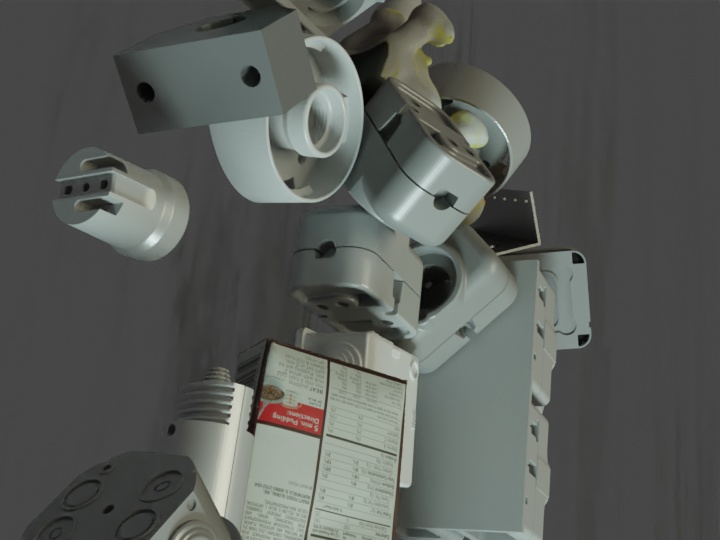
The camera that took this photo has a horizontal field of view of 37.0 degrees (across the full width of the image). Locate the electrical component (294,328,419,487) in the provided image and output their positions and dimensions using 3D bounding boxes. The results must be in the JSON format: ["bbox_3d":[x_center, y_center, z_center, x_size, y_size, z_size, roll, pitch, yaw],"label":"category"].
[{"bbox_3d":[-0.002,0.086,0.655,0.100,0.048,0.099,33,58,-61],"label":"electrical component"}]

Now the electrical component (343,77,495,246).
[{"bbox_3d":[0.029,-0.060,0.625,0.054,0.059,0.095,27,23,-34],"label":"electrical component"}]

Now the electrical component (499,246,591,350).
[{"bbox_3d":[0.121,0.024,0.845,0.057,0.113,0.078,-28,114,-84],"label":"electrical component"}]

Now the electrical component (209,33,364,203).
[{"bbox_3d":[-0.043,-0.085,0.596,0.099,0.064,0.099,-20,114,-54],"label":"electrical component"}]

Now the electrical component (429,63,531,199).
[{"bbox_3d":[0.076,-0.101,0.794,0.064,0.099,0.099,-58,138,-43],"label":"electrical component"}]

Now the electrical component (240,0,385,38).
[{"bbox_3d":[-0.041,-0.181,0.576,0.121,0.079,0.063,29,31,-61],"label":"electrical component"}]

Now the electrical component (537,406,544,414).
[{"bbox_3d":[0.130,0.098,0.934,0.089,0.050,0.055,-60,139,-50],"label":"electrical component"}]

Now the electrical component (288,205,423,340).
[{"bbox_3d":[0.000,0.000,0.661,0.095,0.054,0.059,43,49,-56],"label":"electrical component"}]

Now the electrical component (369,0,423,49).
[{"bbox_3d":[0.028,-0.174,0.761,0.040,0.040,0.078,59,37,-45],"label":"electrical component"}]

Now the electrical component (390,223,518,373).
[{"bbox_3d":[0.052,0.017,0.723,0.053,0.095,0.059,51,5,33],"label":"electrical component"}]

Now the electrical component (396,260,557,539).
[{"bbox_3d":[0.076,0.093,0.751,0.060,0.105,0.186,45,47,-56],"label":"electrical component"}]

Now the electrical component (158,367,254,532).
[{"bbox_3d":[-0.072,0.085,0.504,0.043,0.043,0.081,44,48,-56],"label":"electrical component"}]

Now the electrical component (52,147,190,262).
[{"bbox_3d":[-0.103,-0.028,0.461,0.046,0.040,0.040,28,61,-55],"label":"electrical component"}]

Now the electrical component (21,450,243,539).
[{"bbox_3d":[-0.089,0.113,0.424,0.051,0.080,0.080,69,30,-25],"label":"electrical component"}]
